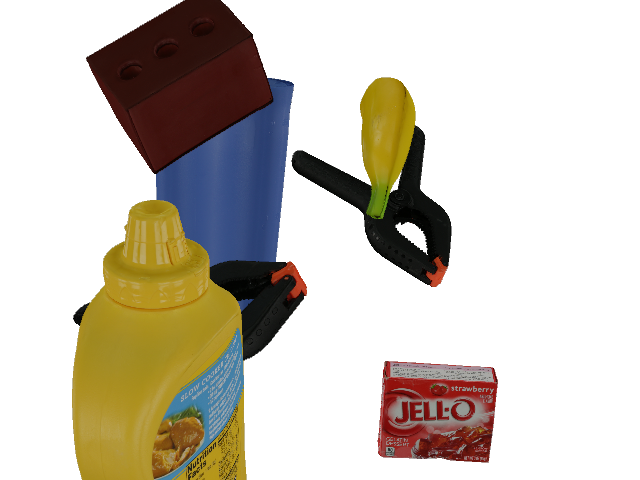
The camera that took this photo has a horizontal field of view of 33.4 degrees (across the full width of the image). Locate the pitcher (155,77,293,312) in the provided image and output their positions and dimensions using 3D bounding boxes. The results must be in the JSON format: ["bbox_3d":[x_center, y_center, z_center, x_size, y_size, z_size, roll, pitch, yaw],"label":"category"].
[{"bbox_3d":[-0.092,-0.042,1.034,0.149,0.243,0.145,-1,15,-18],"label":"pitcher"}]

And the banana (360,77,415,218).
[{"bbox_3d":[0.045,-0.088,0.804,0.037,0.070,0.197,24,25,-7],"label":"banana"}]

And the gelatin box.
[{"bbox_3d":[0.092,0.136,0.842,0.089,0.073,0.030,3,22,2],"label":"gelatin box"}]

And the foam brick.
[{"bbox_3d":[-0.074,-0.085,0.566,0.078,0.053,0.051,-33,-35,-10],"label":"foam brick"}]

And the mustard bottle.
[{"bbox_3d":[-0.065,0.074,0.444,0.058,0.192,0.096,12,28,20],"label":"mustard bottle"}]

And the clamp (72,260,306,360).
[{"bbox_3d":[-0.089,0.070,0.727,0.171,0.120,0.039,-21,-35,11],"label":"clamp"}]

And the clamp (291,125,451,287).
[{"bbox_3d":[0.070,-0.038,1.146,0.164,0.210,0.036,-9,-36,-18],"label":"clamp"}]
